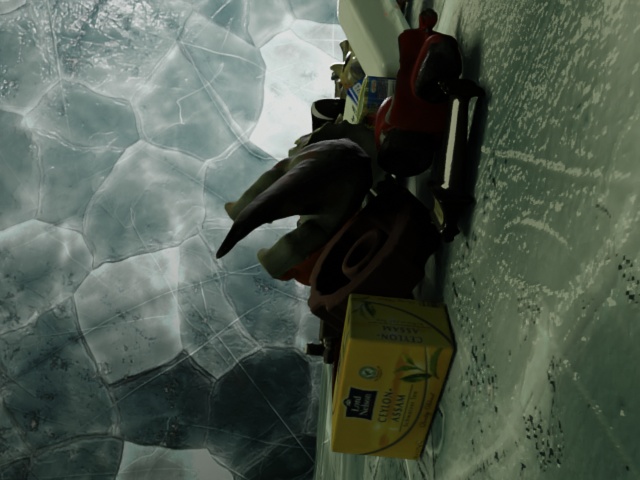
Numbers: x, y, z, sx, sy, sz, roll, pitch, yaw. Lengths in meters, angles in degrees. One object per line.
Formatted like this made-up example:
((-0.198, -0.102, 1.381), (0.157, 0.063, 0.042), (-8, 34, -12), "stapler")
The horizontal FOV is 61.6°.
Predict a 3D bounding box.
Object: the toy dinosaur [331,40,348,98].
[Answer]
((0.096, -0.341, 1.208), (0.471, 0.105, 0.198), (132, 136, -80), "toy dinosaur")

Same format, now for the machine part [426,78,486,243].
((0.118, -0.072, 0.478), (0.084, 0.039, 0.138), (-61, -24, -73), "machine part")

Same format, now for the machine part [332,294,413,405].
((0.067, 0.145, 0.739), (0.201, 0.087, 0.200), (-84, 0, -70), "machine part")

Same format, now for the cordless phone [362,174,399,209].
((0.086, -0.053, 0.863), (0.147, 0.089, 0.184), (-92, 1, -77), "cordless phone")

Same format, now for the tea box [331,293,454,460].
((0.066, 0.141, 0.542), (0.068, 0.098, 0.169), (-85, -1, -55), "tea box")

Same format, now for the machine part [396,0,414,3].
((0.122, -0.394, 0.695), (0.243, 0.079, 0.079), (104, 171, -76), "machine part")

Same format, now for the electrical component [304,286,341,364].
((0.005, 0.111, 0.716), (0.078, 0.045, 0.102), (94, -179, -80), "electrical component")

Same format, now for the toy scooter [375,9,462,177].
((0.105, -0.163, 0.576), (0.183, 0.075, 0.135), (104, 171, -60), "toy scooter")

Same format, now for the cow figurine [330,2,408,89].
((0.082, -0.341, 0.932), (0.127, 0.085, 0.195), (-30, 43, 63), "cow figurine")

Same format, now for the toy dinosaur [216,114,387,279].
((0.001, -0.063, 0.622), (0.192, 0.131, 0.405), (-47, 6, 9), "toy dinosaur")

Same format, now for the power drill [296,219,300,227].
((0.033, -0.023, 1.149), (0.232, 0.086, 0.207), (53, 137, 28), "power drill")

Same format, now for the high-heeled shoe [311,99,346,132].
((0.022, -0.183, 1.031), (0.249, 0.086, 0.145), (-124, 37, -88), "high-heeled shoe")

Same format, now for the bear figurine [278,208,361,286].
((-0.001, 0.002, 0.863), (0.196, 0.120, 0.131), (-11, -85, -71), "bear figurine")

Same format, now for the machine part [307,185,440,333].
((0.059, 0.022, 0.604), (0.179, 0.056, 0.179), (-47, 15, 17), "machine part")
